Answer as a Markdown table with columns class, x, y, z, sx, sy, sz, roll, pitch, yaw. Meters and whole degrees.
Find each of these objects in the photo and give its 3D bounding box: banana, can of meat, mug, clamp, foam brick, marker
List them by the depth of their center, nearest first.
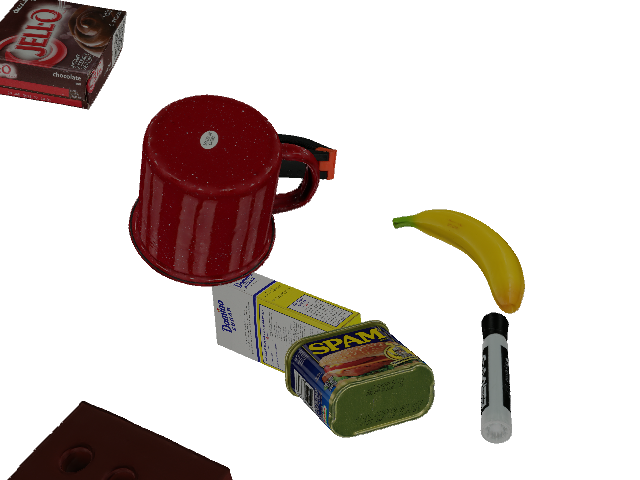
| class | x | y | z | sx | sy | sz | roll | pitch | yaw |
| --- | --- | --- | --- | --- | --- | --- | --- | --- | --- |
| foam brick | -0.078 | 0.112 | 0.431 | 0.078 | 0.051 | 0.052 | 19 | 44 | 24 |
| mug | -0.056 | -0.034 | 0.649 | 0.117 | 0.093 | 0.082 | -5 | -37 | -15 |
| marker | 0.115 | 0.086 | 0.698 | 0.020 | 0.020 | 0.121 | 0 | 31 | 9 |
| can of meat | 0.033 | 0.115 | 0.891 | 0.102 | 0.057 | 0.084 | -12 | 25 | -24 |
| clamp | -0.072 | -0.083 | 0.985 | 0.172 | 0.039 | 0.120 | 13 | 27 | 29 |
| banana | 0.156 | 0.013 | 1.088 | 0.069 | 0.037 | 0.198 | -34 | 39 | -14 |

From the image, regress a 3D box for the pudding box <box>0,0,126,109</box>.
| class | x | y | z | sx | sy | sz | roll | pitch | yaw |
| --- | --- | --- | --- | --- | --- | --- | --- | --- | --- |
| pudding box | -0.212 | -0.152 | 0.851 | 0.090 | 0.039 | 0.113 | 10 | 35 | 0 |

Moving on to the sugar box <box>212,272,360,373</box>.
| class | x | y | z | sx | sy | sz | roll | pitch | yaw |
| --- | --- | --- | --- | --- | --- | --- | --- | --- | --- |
| sugar box | -0.038 | 0.096 | 1.159 | 0.176 | 0.093 | 0.048 | 22 | 38 | 34 |
